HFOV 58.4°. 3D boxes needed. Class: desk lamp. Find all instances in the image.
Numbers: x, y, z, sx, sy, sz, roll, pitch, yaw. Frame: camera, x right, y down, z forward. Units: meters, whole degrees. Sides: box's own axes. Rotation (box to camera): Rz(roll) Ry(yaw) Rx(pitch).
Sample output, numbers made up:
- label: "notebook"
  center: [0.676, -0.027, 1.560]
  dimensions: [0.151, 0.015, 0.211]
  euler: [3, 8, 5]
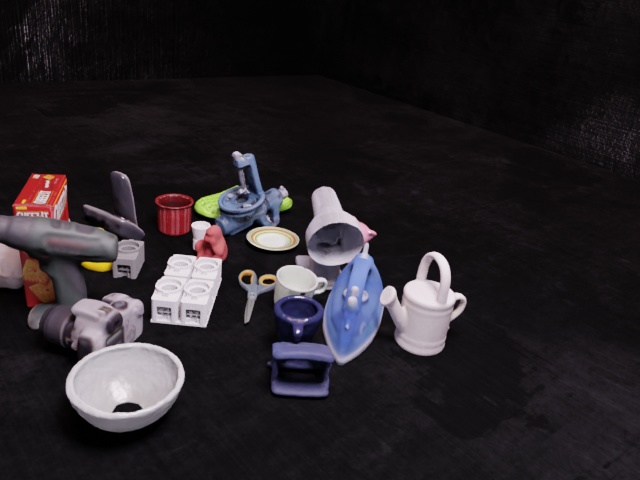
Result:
- label: "desk lamp"
  center: [0.012, 0.004, 1.253]
  dimensions: [0.118, 0.213, 0.203]
  euler: [1, 26, -14]

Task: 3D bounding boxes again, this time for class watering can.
- label: "watering can"
  center: [0.201, 0.117, 1.094]
  dimensions: [0.173, 0.194, 0.100]
  euler: [-14, 33, -37]

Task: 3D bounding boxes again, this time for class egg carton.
- label: "egg carton"
  center: [-0.642, 0.043, 1.159]
  dimensions: [0.107, 0.069, 0.150]
  euler: [-5, 28, -25]

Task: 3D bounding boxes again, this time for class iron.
- label: "iron"
  center: [0.070, 0.115, 1.124]
  dimensions: [0.118, 0.141, 0.258]
  euler: [10, 26, 6]

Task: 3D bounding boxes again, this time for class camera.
- label: "camera"
  center: [-0.397, 0.141, 0.988]
  dimensions: [0.136, 0.101, 0.143]
  euler: [13, 26, 12]

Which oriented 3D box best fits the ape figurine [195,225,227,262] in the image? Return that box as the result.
- label: "ape figurine"
  center: [-0.246, 0.009, 1.313]
  dimensions: [0.076, 0.092, 0.077]
  euler: [-14, 33, -37]

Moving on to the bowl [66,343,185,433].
- label: "bowl"
  center: [-0.289, 0.232, 0.859]
  dimensions: [0.167, 0.075, 0.167]
  euler: [6, 26, -3]

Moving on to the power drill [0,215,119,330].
- label: "power drill"
  center: [-0.479, 0.053, 1.022]
  dimensions: [0.230, 0.208, 0.075]
  euler: [-2, 27, -18]

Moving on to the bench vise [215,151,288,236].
- label: "bench vise"
  center: [-0.178, -0.131, 1.476]
  dimensions: [0.121, 0.220, 0.208]
  euler: [20, 28, 25]

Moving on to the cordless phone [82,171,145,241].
- label: "cordless phone"
  center: [-0.483, -0.082, 1.329]
  dimensions: [0.147, 0.185, 0.094]
  euler: [18, 28, 21]

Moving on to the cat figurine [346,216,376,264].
- label: "cat figurine"
  center: [0.074, -0.011, 1.413]
  dimensions: [0.067, 0.118, 0.127]
  euler: [-17, 35, -41]

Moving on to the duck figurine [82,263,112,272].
- label: "duck figurine"
  center: [-0.487, 0.012, 1.249]
  dimensions: [0.104, 0.086, 0.078]
  euler: [25, 31, 32]

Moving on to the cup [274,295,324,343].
- label: "cup"
  center: [-0.042, 0.168, 1.037]
  dimensions: [0.091, 0.095, 0.117]
  euler: [5, 26, -5]

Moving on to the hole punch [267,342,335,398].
- label: "hole punch"
  center: [-0.034, 0.202, 0.971]
  dimensions: [0.109, 0.091, 0.101]
  euler: [4, 26, -6]
